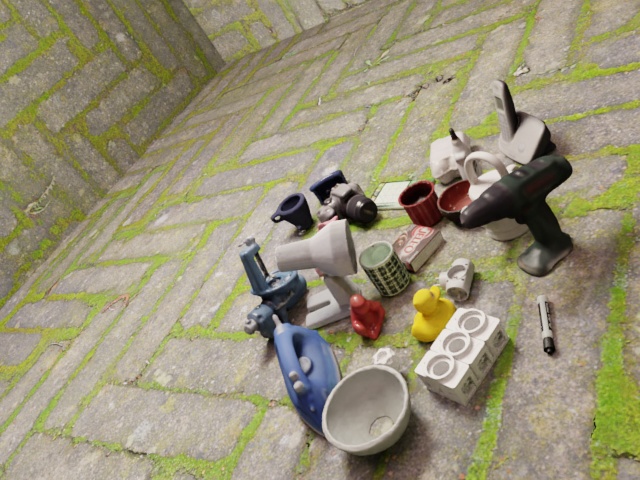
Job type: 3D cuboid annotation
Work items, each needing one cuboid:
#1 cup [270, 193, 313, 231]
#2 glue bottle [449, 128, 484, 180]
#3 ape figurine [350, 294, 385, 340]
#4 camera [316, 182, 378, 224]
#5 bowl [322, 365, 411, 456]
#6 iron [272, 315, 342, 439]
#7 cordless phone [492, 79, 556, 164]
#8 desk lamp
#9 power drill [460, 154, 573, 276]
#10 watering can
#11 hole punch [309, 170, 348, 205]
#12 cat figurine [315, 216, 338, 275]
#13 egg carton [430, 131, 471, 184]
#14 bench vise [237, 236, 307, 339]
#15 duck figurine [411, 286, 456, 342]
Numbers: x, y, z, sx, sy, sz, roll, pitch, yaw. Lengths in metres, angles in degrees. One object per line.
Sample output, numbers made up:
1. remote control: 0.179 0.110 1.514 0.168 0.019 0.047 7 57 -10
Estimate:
1. cup: -0.073 -0.065 1.633 0.117 0.095 0.091 -33 31 5
2. glue bottle: 0.334 -0.188 1.324 0.037 0.173 0.078 -17 36 29
3. ape figurine: 0.091 0.150 1.182 0.078 0.092 0.076 -38 31 -3
4. camera: 0.075 -0.084 1.508 0.143 0.101 0.136 -43 32 -12
5. bowl: 0.091 0.305 0.989 0.167 0.075 0.167 -25 33 18
6. iron: -0.035 0.256 1.114 0.118 0.142 0.257 -33 31 4
7. cordless phone: 0.451 -0.274 1.314 0.094 0.185 0.147 -36 31 0
8. desk lamp: 0.011 0.072 1.248 0.203 0.214 0.118 -24 33 18
9. power drill: 0.376 -0.039 1.045 0.230 0.209 0.075 -41 31 -8
10. watering can: 0.352 -0.094 1.158 0.100 0.194 0.173 -9 40 37
11. hole punch: 0.023 -0.162 1.675 0.108 0.091 0.101 -30 31 10
12. cat figurine: 0.013 0.005 1.430 0.128 0.118 0.067 -37 31 -2
13. egg carton: 0.334 -0.212 1.459 0.107 0.070 0.150 -19 35 26
14. bench vise: -0.122 0.109 1.321 0.121 0.220 0.207 -20 34 24
15. duck figurine: 0.205 0.135 1.096 0.105 0.086 0.077 -48 33 -20
